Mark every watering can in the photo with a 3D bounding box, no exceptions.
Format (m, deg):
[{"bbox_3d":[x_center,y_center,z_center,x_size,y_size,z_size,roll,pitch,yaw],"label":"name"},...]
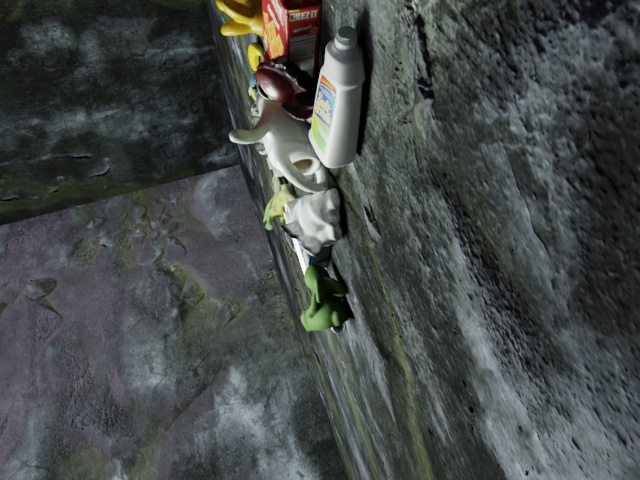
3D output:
[{"bbox_3d":[-0.078,-0.218,1.033,0.344,0.103,0.228,26,-136,-58],"label":"watering can"}]

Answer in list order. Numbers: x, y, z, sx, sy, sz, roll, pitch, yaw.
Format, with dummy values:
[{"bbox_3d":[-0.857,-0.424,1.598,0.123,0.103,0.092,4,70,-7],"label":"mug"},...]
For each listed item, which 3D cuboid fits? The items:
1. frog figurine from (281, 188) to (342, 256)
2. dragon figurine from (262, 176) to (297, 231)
[{"bbox_3d":[0.004,-0.059,1.166,0.157,0.122,0.140,-58,48,27],"label":"frog figurine"},{"bbox_3d":[-0.150,-0.170,1.875,0.415,0.122,0.240,-134,47,-65],"label":"dragon figurine"}]
